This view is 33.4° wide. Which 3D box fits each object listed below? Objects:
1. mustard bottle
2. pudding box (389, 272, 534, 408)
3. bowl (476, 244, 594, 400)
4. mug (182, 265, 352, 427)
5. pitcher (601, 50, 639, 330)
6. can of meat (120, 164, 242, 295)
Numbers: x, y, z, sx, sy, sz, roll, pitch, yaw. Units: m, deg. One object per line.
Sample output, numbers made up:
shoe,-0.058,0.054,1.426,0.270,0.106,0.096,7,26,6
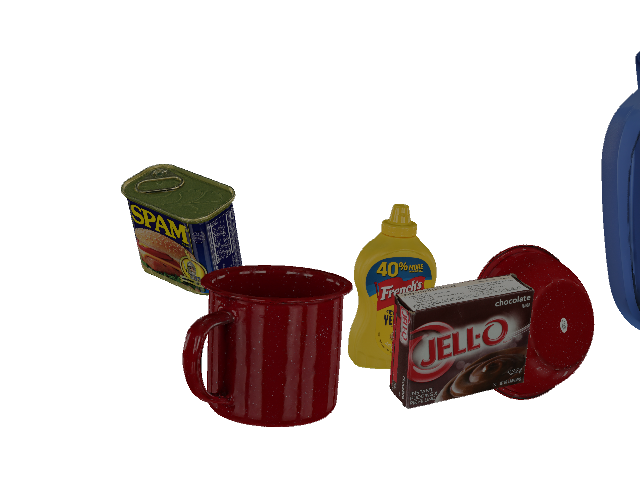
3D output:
mustard bottle,0.086,0.052,1.243,0.096,0.192,0.058,1,14,-12
pudding box,0.114,0.080,0.865,0.113,0.090,0.039,-10,29,-21
bowl,0.227,0.084,1.086,0.161,0.162,0.055,0,-1,-33
mug,-0.036,0.066,0.650,0.093,0.081,0.117,11,14,39
pitcher,0.241,0.006,0.615,0.149,0.243,0.144,1,22,17
can of meat,-0.117,-0.008,0.916,0.102,0.084,0.057,21,43,34
